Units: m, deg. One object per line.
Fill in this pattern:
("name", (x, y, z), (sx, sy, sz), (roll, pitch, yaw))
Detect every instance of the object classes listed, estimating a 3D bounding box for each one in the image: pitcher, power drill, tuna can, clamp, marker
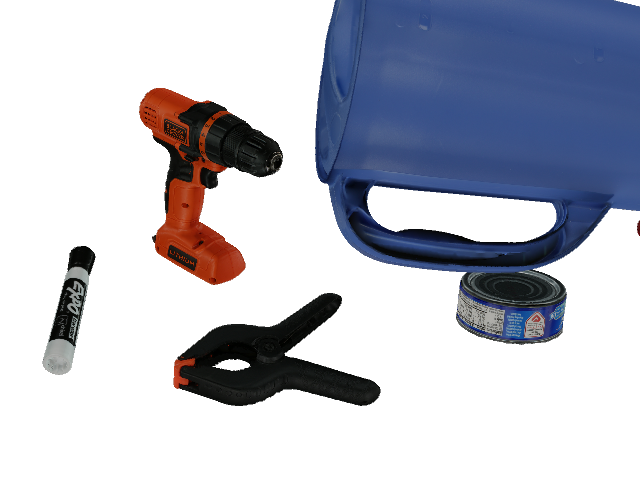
("pitcher", (0.120, -0.071, 0.597), (0.242, 0.149, 0.145), (8, 35, -8))
("power drill", (-0.114, -0.051, 1.108), (0.185, 0.188, 0.057), (28, 37, 34))
("tuna can", (0.152, 0.050, 0.853), (0.086, 0.034, 0.086), (2, 20, -1))
("clamp", (-0.041, 0.094, 0.914), (0.171, 0.039, 0.120), (1, 38, -12))
("marker", (-0.173, 0.044, 0.741), (0.020, 0.020, 0.121), (0, 38, -2))

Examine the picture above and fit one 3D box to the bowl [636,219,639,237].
("bowl", (0.421, 0.016, 1.147), (0.162, 0.055, 0.162), (-1, 25, 0))
